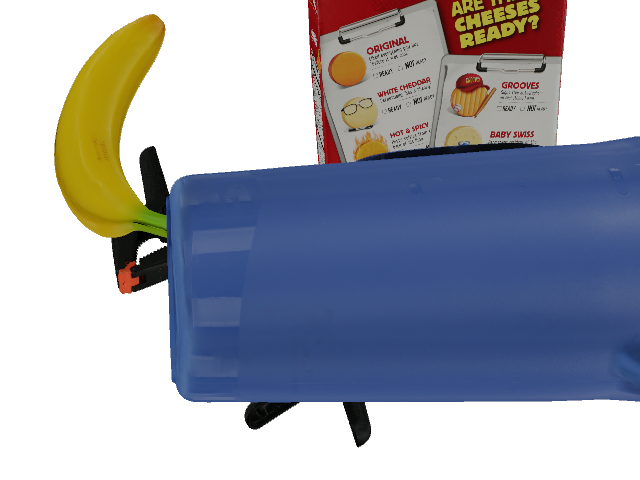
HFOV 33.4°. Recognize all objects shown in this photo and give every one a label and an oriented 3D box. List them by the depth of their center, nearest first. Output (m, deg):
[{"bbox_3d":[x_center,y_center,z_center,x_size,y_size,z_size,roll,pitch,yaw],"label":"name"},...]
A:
[{"bbox_3d":[0.047,0.012,0.529,0.242,0.145,0.149,-2,-6,-8],"label":"pitcher"},{"bbox_3d":[-0.124,-0.067,0.642,0.069,0.198,0.037,-3,-41,-8],"label":"banana"},{"bbox_3d":[0.078,-0.095,0.737,0.164,0.214,0.072,-8,32,-5],"label":"cracker box"},{"bbox_3d":[0.019,0.128,1.004,0.120,0.039,0.171,16,45,25],"label":"clamp"},{"bbox_3d":[-0.152,-0.023,1.058,0.165,0.036,0.209,21,41,19],"label":"clamp"}]
